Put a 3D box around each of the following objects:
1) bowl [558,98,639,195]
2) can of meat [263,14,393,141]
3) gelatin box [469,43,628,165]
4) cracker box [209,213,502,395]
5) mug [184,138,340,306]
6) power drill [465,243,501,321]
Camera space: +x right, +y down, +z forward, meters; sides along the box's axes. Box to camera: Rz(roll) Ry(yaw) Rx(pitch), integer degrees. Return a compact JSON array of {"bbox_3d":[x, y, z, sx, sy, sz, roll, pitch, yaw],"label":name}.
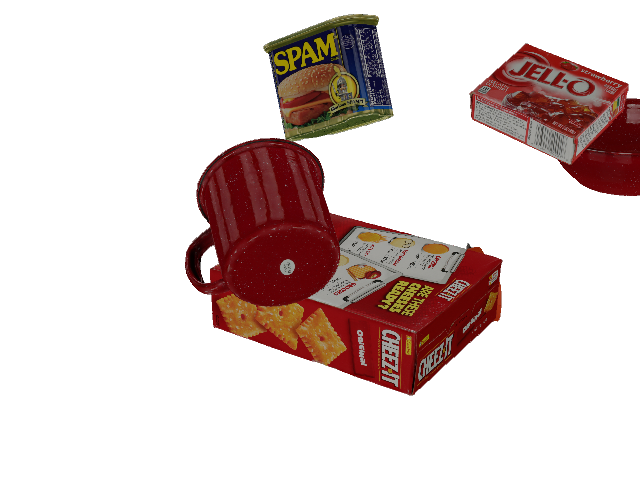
[{"bbox_3d":[0.282,-0.083,0.979,0.162,0.055,0.162,-3,24,1],"label":"bowl"},{"bbox_3d":[0.007,-0.134,0.898,0.102,0.084,0.057,-12,-1,39],"label":"can of meat"},{"bbox_3d":[0.165,-0.101,0.775,0.089,0.030,0.073,30,56,29],"label":"gelatin box"},{"bbox_3d":[0.032,0.049,0.971,0.214,0.072,0.163,16,30,31],"label":"cracker box"},{"bbox_3d":[-0.044,-0.003,0.736,0.117,0.081,0.093,-29,-44,12],"label":"mug"},{"bbox_3d":[0.103,0.062,1.193,0.187,0.057,0.184,-4,28,-4],"label":"power drill"}]
